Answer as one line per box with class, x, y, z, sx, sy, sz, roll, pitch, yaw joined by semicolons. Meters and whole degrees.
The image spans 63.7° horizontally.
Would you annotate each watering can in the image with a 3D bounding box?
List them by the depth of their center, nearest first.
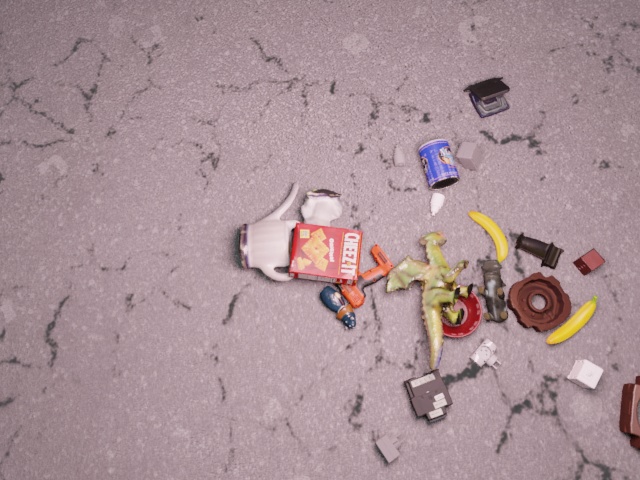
watering can;-0.157;-0.027;1.700;0.224;0.102;0.354;-4;65;2

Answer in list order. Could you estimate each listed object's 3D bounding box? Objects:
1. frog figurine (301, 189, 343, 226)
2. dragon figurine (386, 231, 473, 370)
frog figurine;0.005;-0.086;1.704;0.137;0.124;0.157;-1;109;-20
dragon figurine;0.312;0.153;1.545;0.244;0.120;0.415;15;71;34
